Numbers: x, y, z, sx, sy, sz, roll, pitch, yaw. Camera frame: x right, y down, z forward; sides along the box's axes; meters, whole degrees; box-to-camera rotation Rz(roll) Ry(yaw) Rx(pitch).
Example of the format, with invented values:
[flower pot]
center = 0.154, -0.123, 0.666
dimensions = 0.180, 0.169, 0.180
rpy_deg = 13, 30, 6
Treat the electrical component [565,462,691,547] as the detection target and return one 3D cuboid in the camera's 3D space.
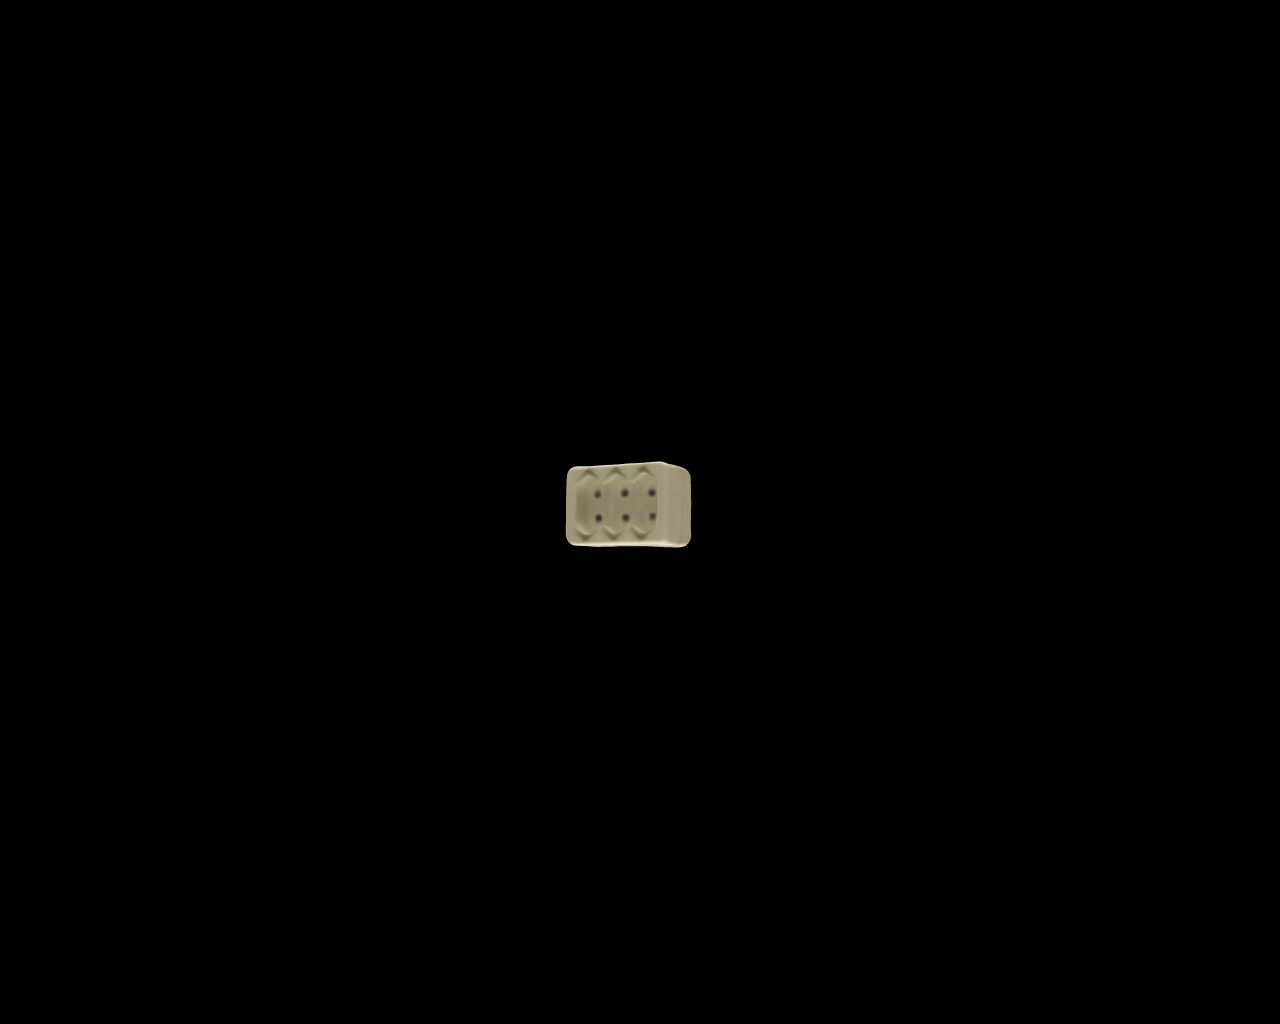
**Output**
[electrical component]
center = 0.001, -0.003, 0.650
dimensions = 0.066, 0.047, 0.077
rpy_deg = -1, -3, 24
